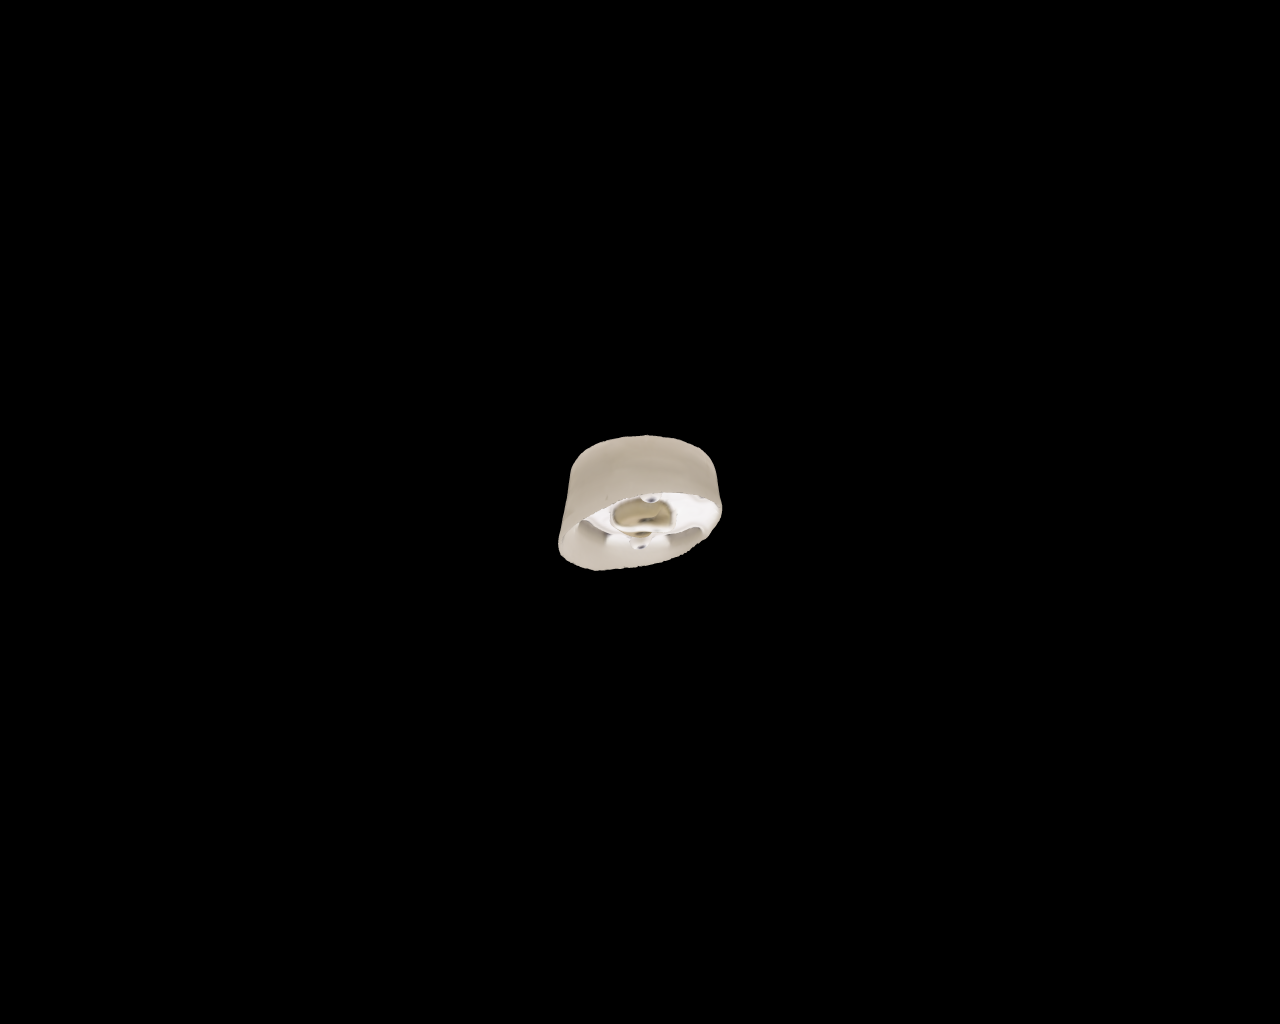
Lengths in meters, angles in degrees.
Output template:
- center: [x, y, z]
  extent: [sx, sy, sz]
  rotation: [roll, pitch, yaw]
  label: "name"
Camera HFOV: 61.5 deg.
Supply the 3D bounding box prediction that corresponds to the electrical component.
- center: [0.001, -0.003, 0.650]
  extent: [0.099, 0.064, 0.099]
  rotation: [0, -29, 0]
  label: "electrical component"
